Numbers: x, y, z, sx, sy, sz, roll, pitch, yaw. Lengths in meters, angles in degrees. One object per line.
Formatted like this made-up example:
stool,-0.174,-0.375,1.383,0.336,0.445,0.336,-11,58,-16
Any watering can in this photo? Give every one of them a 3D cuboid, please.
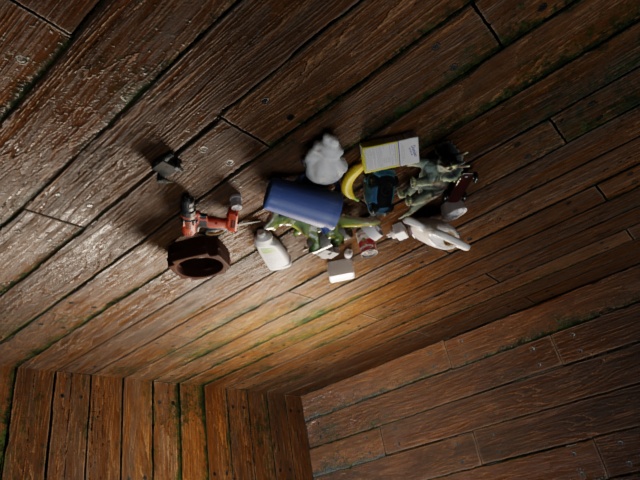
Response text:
watering can,0.412,-0.040,1.955,0.345,0.226,0.104,23,93,-24

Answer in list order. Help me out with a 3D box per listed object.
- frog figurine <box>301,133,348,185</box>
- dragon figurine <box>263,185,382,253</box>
frog figurine,0.024,-0.239,1.537,0.137,0.125,0.157,22,151,-16
dragon figurine,0.005,-0.090,1.791,0.411,0.125,0.237,-17,135,-3
